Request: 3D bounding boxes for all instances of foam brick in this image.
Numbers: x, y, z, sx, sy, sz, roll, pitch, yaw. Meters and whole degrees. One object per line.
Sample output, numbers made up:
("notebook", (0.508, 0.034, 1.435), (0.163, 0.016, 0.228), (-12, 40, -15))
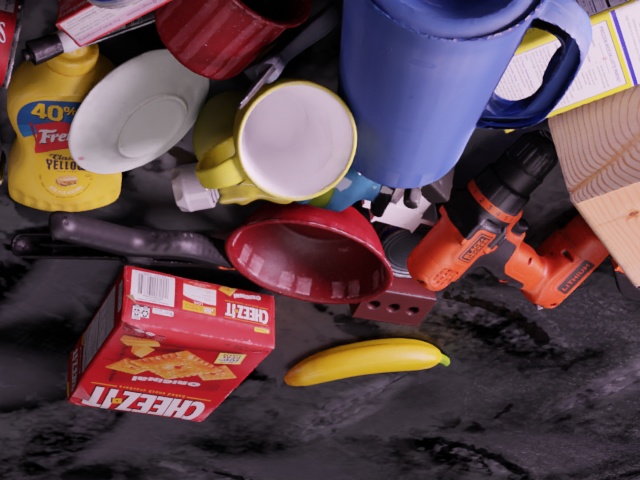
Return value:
("foam brick", (0.073, 0.050, 1.105), (0.078, 0.051, 0.053), (9, 140, -18))

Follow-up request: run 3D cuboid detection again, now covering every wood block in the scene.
("wood block", (0.286, -0.043, 0.950), (0.091, 0.090, 0.205), (-21, 150, 22))

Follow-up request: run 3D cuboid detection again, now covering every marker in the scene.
("marker", (-0.163, -0.156, 0.788), (0.121, 0.020, 0.020), (-26, 149, -22))

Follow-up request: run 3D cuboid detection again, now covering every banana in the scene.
("banana", (0.056, 0.144, 1.237), (0.198, 0.037, 0.069), (-5, 142, 0))

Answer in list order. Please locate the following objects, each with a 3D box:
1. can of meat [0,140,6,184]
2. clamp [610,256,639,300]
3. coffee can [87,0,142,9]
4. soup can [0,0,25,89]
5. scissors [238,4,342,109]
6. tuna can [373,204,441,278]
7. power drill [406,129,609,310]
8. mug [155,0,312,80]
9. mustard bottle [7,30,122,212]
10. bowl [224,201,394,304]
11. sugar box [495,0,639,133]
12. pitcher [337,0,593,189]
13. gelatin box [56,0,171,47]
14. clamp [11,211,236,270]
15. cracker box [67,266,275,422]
("can of meat", (-0.315, -0.088, 0.878), (0.102, 0.057, 0.084), (2, 140, -9))
("clamp", (0.372, 0.051, 1.152), (0.171, 0.039, 0.120), (17, 133, -19))
("coffee can", (-0.149, -0.231, 0.670), (0.103, 0.103, 0.140), (-20, 140, 19))
("soup can", (-0.274, -0.156, 0.783), (0.102, 0.068, 0.069), (12, 140, -19))
("scissors", (-0.021, -0.135, 0.766), (0.096, 0.202, 0.016), (-36, 104, 5))
("tuna can", (0.095, 0.000, 1.056), (0.086, 0.034, 0.086), (-3, 143, -3))
("power drill", (0.195, -0.011, 1.008), (0.187, 0.057, 0.185), (20, 123, -39))
("mug", (-0.059, -0.172, 0.780), (0.117, 0.093, 0.082), (-18, 166, -48))
("mustard bottle", (-0.205, -0.102, 0.869), (0.096, 0.058, 0.192), (2, 142, -15))
("bowl", (-0.007, 0.001, 1.010), (0.162, 0.055, 0.162), (9, 152, 5))
("sugar box", (0.215, -0.157, 0.856), (0.176, 0.048, 0.093), (-21, 141, 15))
("pitcher", (0.083, -0.130, 0.773), (0.145, 0.149, 0.243), (-18, 159, -11))
("gelatin box", (-0.142, -0.186, 0.753), (0.089, 0.073, 0.030), (-22, 139, 22))
("clamp", (-0.173, 0.004, 0.992), (0.209, 0.036, 0.165), (5, 171, -20))
("cracker box", (-0.164, 0.119, 1.141), (0.164, 0.072, 0.214), (13, 144, -22))
